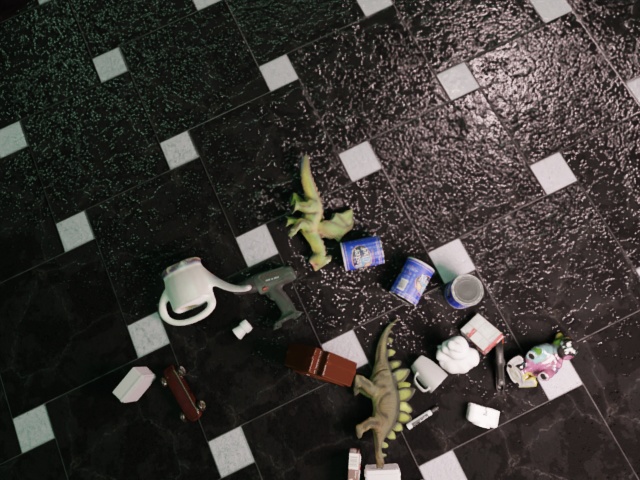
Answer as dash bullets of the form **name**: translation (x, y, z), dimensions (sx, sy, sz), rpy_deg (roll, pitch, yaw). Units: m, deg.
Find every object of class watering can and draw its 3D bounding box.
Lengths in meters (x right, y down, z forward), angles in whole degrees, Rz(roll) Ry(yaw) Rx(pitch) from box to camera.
- **watering can**: translation (-0.424, 0.160, 1.819), dimensions (0.347, 0.103, 0.227), rpy_deg (-26, 75, 6)

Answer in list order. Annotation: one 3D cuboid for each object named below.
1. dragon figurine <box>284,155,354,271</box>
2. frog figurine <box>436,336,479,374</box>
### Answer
- **dragon figurine**: translation (0.006, -0.094, 1.877), dimensions (0.242, 0.121, 0.414), rpy_deg (15, 79, -10)
- **frog figurine**: translation (0.451, 0.377, 1.677), dimensions (0.137, 0.158, 0.124), rpy_deg (13, 80, 7)
